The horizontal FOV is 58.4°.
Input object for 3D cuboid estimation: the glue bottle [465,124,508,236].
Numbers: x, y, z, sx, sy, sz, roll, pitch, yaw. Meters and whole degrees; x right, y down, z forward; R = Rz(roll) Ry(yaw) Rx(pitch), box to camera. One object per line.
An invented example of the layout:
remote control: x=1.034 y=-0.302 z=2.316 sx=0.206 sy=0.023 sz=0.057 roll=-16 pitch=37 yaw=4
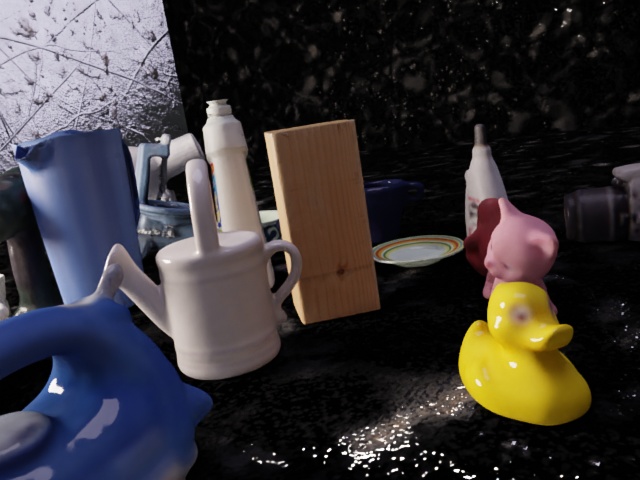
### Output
glue bottle: x=0.217 y=-0.066 z=0.756 sx=0.037 sy=0.173 sz=0.078 roll=-12 pitch=13 yaw=-14

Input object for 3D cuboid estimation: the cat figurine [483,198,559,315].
cat figurine: x=0.190 y=0.014 z=0.551 sx=0.067 sy=0.118 sz=0.128 roll=-6 pitch=13 yaw=10

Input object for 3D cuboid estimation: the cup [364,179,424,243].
cup: x=0.111 y=-0.046 z=0.915 sx=0.117 sy=0.095 sz=0.092 roll=-6 pitch=13 yaw=13

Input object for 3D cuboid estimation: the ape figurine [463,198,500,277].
ape figurine: x=0.209 y=-0.006 z=0.680 sx=0.077 sy=0.092 sz=0.076 roll=-2 pitch=14 yaw=26

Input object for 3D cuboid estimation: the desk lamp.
desk lamp: x=-0.289 y=-0.091 z=1.111 sx=0.203 sy=0.214 sz=0.118 roll=-10 pitch=13 yaw=-7

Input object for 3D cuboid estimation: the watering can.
watering can: x=-0.108 y=0.023 z=0.534 sx=0.173 sy=0.194 sz=0.100 roll=-16 pitch=15 yaw=-28

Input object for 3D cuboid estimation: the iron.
iron: x=-0.174 y=0.113 z=0.303 sx=0.118 sy=0.141 sz=0.259 roll=-2 pitch=14 yaw=26

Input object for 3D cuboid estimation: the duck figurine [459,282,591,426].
duck figurine: x=0.140 y=0.070 z=0.407 sx=0.078 sy=0.086 sz=0.104 roll=-13 pitch=14 yaw=-20

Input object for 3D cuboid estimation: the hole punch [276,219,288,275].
hole punch: x=0.007 y=0.003 z=0.780 sx=0.109 sy=0.091 sz=0.100 roll=-16 pitch=15 yaw=-29

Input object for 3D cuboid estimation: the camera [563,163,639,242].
camera: x=0.383 y=-0.048 z=0.728 sx=0.136 sy=0.101 sz=0.143 roll=-4 pitch=14 yaw=20

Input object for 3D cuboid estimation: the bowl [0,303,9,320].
bowl: x=-0.389 y=0.122 z=0.560 sx=0.167 sy=0.075 sz=0.167 roll=-8 pitch=13 yaw=2

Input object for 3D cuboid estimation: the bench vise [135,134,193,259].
bench vise: x=-0.305 y=-0.067 z=1.000 sx=0.208 sy=0.220 sz=0.121 roll=-16 pitch=15 yaw=-28

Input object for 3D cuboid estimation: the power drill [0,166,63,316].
power drill: x=-0.407 y=-0.001 z=0.807 sx=0.075 sy=0.208 sz=0.229 roll=-10 pitch=13 yaw=-4
